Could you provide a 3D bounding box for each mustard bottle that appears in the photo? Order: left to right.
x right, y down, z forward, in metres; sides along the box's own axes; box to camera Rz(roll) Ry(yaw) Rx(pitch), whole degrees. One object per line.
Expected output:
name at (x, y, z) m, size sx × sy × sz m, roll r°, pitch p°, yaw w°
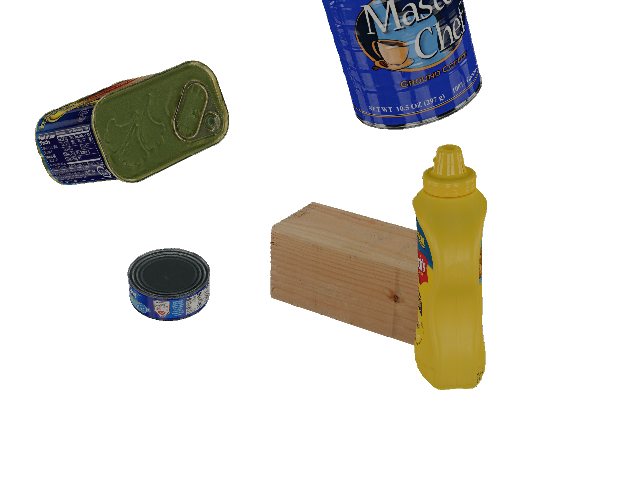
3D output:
mustard bottle at (0.103, 0.016, 0.851) m, size 0.058 × 0.192 × 0.096 m, roll -2°, pitch 25°, yaw 2°

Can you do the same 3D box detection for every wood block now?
wood block at (0.055, 0.036, 1.144) m, size 0.206 × 0.091 × 0.090 m, roll 17°, pitch 29°, yaw 28°

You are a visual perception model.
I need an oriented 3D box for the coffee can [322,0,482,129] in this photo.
coffee can at (0.057, -0.169, 0.797) m, size 0.103 × 0.140 × 0.103 m, roll -14°, pitch 33°, yaw 9°

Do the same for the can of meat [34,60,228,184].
can of meat at (-0.126, -0.076, 0.705) m, size 0.084 × 0.057 × 0.101 m, roll -2°, pitch 23°, yaw 47°

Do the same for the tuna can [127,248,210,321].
tuna can at (-0.159, 0.046, 1.124) m, size 0.086 × 0.034 × 0.086 m, roll 3°, pitch 35°, yaw -2°
